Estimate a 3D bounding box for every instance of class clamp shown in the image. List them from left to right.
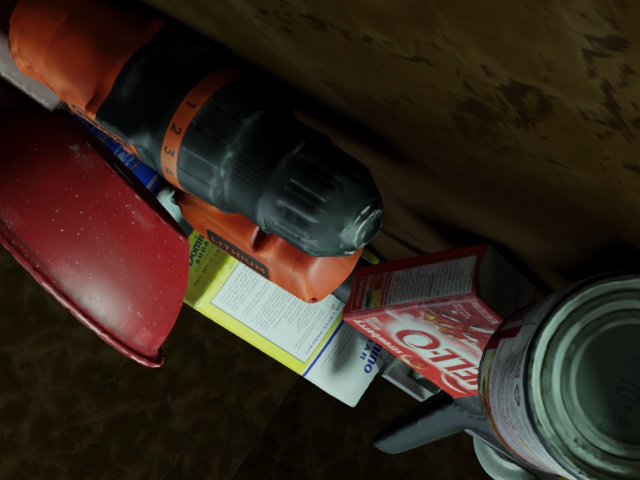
[{"bbox_3d":[0.085,0.081,0.574,0.210,0.036,0.164,15,138,36],"label":"clamp"}]

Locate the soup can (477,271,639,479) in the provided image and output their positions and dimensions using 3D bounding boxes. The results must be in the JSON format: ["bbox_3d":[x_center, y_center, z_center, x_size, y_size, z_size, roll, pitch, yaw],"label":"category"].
[{"bbox_3d":[0.093,0.048,0.359,0.068,0.068,0.102,33,174,5],"label":"soup can"}]

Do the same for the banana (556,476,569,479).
[{"bbox_3d":[0.122,0.098,0.484,0.070,0.037,0.198,15,148,24],"label":"banana"}]

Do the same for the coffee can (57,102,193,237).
[{"bbox_3d":[-0.133,-0.045,0.660,0.140,0.103,0.102,32,174,17],"label":"coffee can"}]

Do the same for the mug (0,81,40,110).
[{"bbox_3d":[-0.201,-0.106,0.584,0.117,0.093,0.081,9,163,45],"label":"mug"}]

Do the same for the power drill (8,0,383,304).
[{"bbox_3d":[-0.035,-0.030,0.485,0.185,0.057,0.187,35,173,22],"label":"power drill"}]

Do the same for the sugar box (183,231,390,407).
[{"bbox_3d":[-0.011,0.032,0.676,0.048,0.093,0.176,30,173,41],"label":"sugar box"}]

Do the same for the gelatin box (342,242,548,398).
[{"bbox_3d":[0.066,0.039,0.473,0.073,0.030,0.089,-12,141,42],"label":"gelatin box"}]

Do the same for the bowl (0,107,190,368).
[{"bbox_3d":[-0.115,-0.013,0.531,0.162,0.055,0.162,47,179,1],"label":"bowl"}]

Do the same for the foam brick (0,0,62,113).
[{"bbox_3d":[-0.145,-0.104,0.489,0.053,0.051,0.078,29,173,40],"label":"foam brick"}]
